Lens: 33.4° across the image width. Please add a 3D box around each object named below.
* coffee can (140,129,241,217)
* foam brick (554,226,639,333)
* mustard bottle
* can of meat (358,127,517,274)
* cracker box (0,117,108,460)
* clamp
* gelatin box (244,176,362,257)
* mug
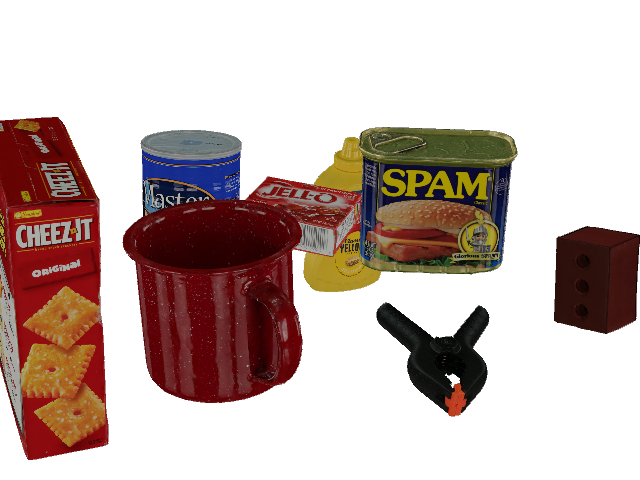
[{"bbox_3d":[-0.134,-0.036,1.110,0.103,0.140,0.103,2,19,-1],"label":"coffee can"},{"bbox_3d":[0.233,0.033,0.901,0.053,0.078,0.051,12,22,42],"label":"foam brick"},{"bbox_3d":[0.032,-0.033,1.289,0.096,0.192,0.058,-7,29,-20],"label":"mustard bottle"},{"bbox_3d":[0.075,-0.026,0.710,0.102,0.084,0.057,2,25,3],"label":"can of meat"},{"bbox_3d":[-0.213,0.032,0.824,0.072,0.214,0.164,-7,30,-22],"label":"cracker box"},{"bbox_3d":[0.134,0.113,1.086,0.120,0.039,0.171,-8,34,-9],"label":"clamp"},{"bbox_3d":[-0.018,-0.022,0.890,0.089,0.030,0.073,12,28,16],"label":"gelatin box"},{"bbox_3d":[-0.047,0.036,0.562,0.093,0.081,0.117,-20,31,-35],"label":"mug"}]
